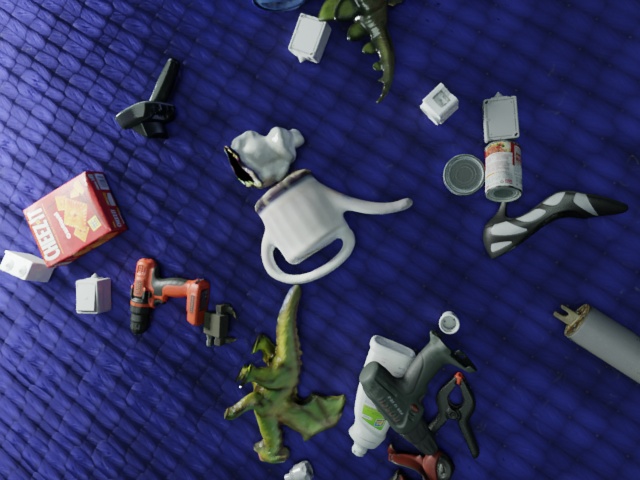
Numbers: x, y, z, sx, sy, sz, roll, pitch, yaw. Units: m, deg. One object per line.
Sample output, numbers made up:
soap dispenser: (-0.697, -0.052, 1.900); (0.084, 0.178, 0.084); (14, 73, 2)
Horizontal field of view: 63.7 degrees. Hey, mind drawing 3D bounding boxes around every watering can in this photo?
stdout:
watering can: (0.003, -0.055, 1.090); (0.345, 0.104, 0.225); (-35, 83, 15)

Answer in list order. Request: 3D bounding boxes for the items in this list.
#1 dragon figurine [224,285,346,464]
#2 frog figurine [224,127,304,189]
dragon figurine: (-0.057, 0.323, 1.135); (0.242, 0.123, 0.407); (29, 100, -5)
frog figurine: (-0.117, -0.193, 1.139); (0.139, 0.120, 0.161); (41, 65, 18)
